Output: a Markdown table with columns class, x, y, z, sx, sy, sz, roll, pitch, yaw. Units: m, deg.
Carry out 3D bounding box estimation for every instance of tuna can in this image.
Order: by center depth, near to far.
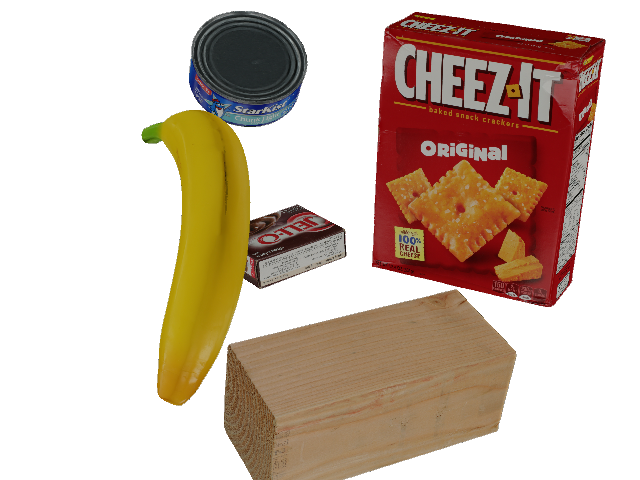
| class | x | y | z | sx | sy | sz | roll | pitch | yaw |
| --- | --- | --- | --- | --- | --- | --- | --- | --- | --- |
| tuna can | -0.055 | -0.127 | 0.792 | 0.086 | 0.086 | 0.034 | 0 | -30 | -13 |

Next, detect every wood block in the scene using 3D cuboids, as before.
| class | x | y | z | sx | sy | sz | roll | pitch | yaw |
| --- | --- | --- | --- | --- | --- | --- | --- | --- | --- |
| wood block | 0.037 | 0.118 | 0.838 | 0.205 | 0.090 | 0.091 | -12 | 37 | -25 |

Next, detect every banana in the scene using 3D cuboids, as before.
| class | x | y | z | sx | sy | sz | roll | pitch | yaw |
| --- | --- | --- | --- | --- | --- | --- | --- | --- | --- |
| banana | -0.064 | -0.008 | 0.573 | 0.037 | 0.198 | 0.070 | 20 | -49 | -29 |

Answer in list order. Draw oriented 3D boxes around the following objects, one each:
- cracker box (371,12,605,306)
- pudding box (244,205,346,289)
| class | x | y | z | sx | sy | sz | roll | pitch | yaw |
| --- | --- | --- | --- | --- | --- | --- | --- | --- | --- |
| cracker box | 0.131 | -0.065 | 0.873 | 0.164 | 0.214 | 0.072 | 14 | 28 | 24 |
| pudding box | -0.042 | 0.005 | 1.125 | 0.113 | 0.039 | 0.090 | -22 | 29 | -28 |
